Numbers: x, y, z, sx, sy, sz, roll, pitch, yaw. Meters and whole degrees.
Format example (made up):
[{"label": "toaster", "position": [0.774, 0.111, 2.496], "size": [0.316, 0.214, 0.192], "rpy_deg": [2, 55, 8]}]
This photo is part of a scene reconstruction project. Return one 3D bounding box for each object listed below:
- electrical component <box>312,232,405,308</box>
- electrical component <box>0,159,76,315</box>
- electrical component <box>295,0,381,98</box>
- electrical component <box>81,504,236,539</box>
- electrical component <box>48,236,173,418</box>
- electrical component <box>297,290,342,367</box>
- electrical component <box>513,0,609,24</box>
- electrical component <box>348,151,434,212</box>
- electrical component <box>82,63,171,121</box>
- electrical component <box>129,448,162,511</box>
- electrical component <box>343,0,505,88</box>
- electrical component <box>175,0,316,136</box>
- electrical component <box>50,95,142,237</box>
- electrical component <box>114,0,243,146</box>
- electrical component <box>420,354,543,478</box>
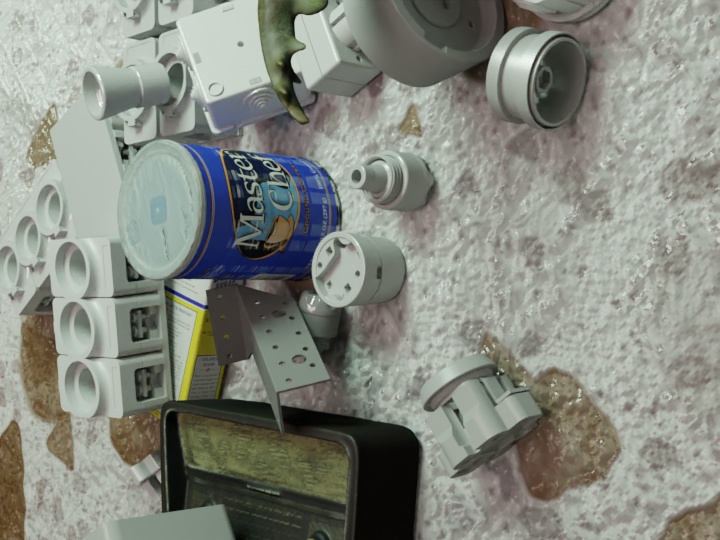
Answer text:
[{"label": "electrical component", "position": [0.000, 0.000, 0.797], "size": [0.055, 0.047, 0.055], "rpy_deg": [-1, 88, 44]}, {"label": "electrical component", "position": [-0.309, -0.031, 1.089], "size": [0.150, 0.062, 0.089], "rpy_deg": [-45, 60, 34]}, {"label": "electrical component", "position": [-0.009, -0.180, 0.809], "size": [0.077, 0.047, 0.065], "rpy_deg": [-34, 66, 39]}, {"label": "electrical component", "position": [-0.151, 0.219, 0.793], "size": [0.078, 0.113, 0.057], "rpy_deg": [-38, 62, 37]}, {"label": "electrical component", "position": [-0.218, 0.046, 0.920], "size": [0.089, 0.062, 0.150], "rpy_deg": [-1, 94, 41]}, {"label": "electrical component", "position": [-0.034, 0.048, 0.839], "size": [0.035, 0.035, 0.061], "rpy_deg": [19, 105, 43]}, {"label": "electrical component", "position": [0.124, -0.199, 0.678], "size": [0.080, 0.051, 0.080], "rpy_deg": [-1, 88, 44]}, {"label": "electrical component", "position": [0.019, -0.064, 0.769], "size": [0.043, 0.062, 0.043], "rpy_deg": [-2, 88, 44]}, {"label": "electrical component", "position": [-0.190, -0.150, 0.886], "size": [0.044, 0.065, 0.044], "rpy_deg": [28, 126, 47]}, {"label": "electrical component", "position": [-0.164, 0.184, 0.946], "size": [0.048, 0.066, 0.055], "rpy_deg": [-41, 81, 34]}, {"label": "electrical component", "position": [0.038, -0.175, 0.726], "size": [0.060, 0.108, 0.108], "rpy_deg": [-27, 71, 47]}, {"label": "electrical component", "position": [-0.092, -0.167, 0.856], "size": [0.048, 0.100, 0.099], "rpy_deg": [85, 164, -68]}, {"label": "electrical component", "position": [-0.227, -0.087, 1.010], "size": [0.089, 0.062, 0.150], "rpy_deg": [-35, 66, 38]}, {"label": "electrical component", "position": [-0.162, -0.207, 0.950], "size": [0.105, 0.060, 0.186], "rpy_deg": [-4, 86, 44]}, {"label": "electrical component", "position": [0.076, 0.093, 0.715], "size": [0.078, 0.058, 0.057], "rpy_deg": [-47, 61, 34]}]
